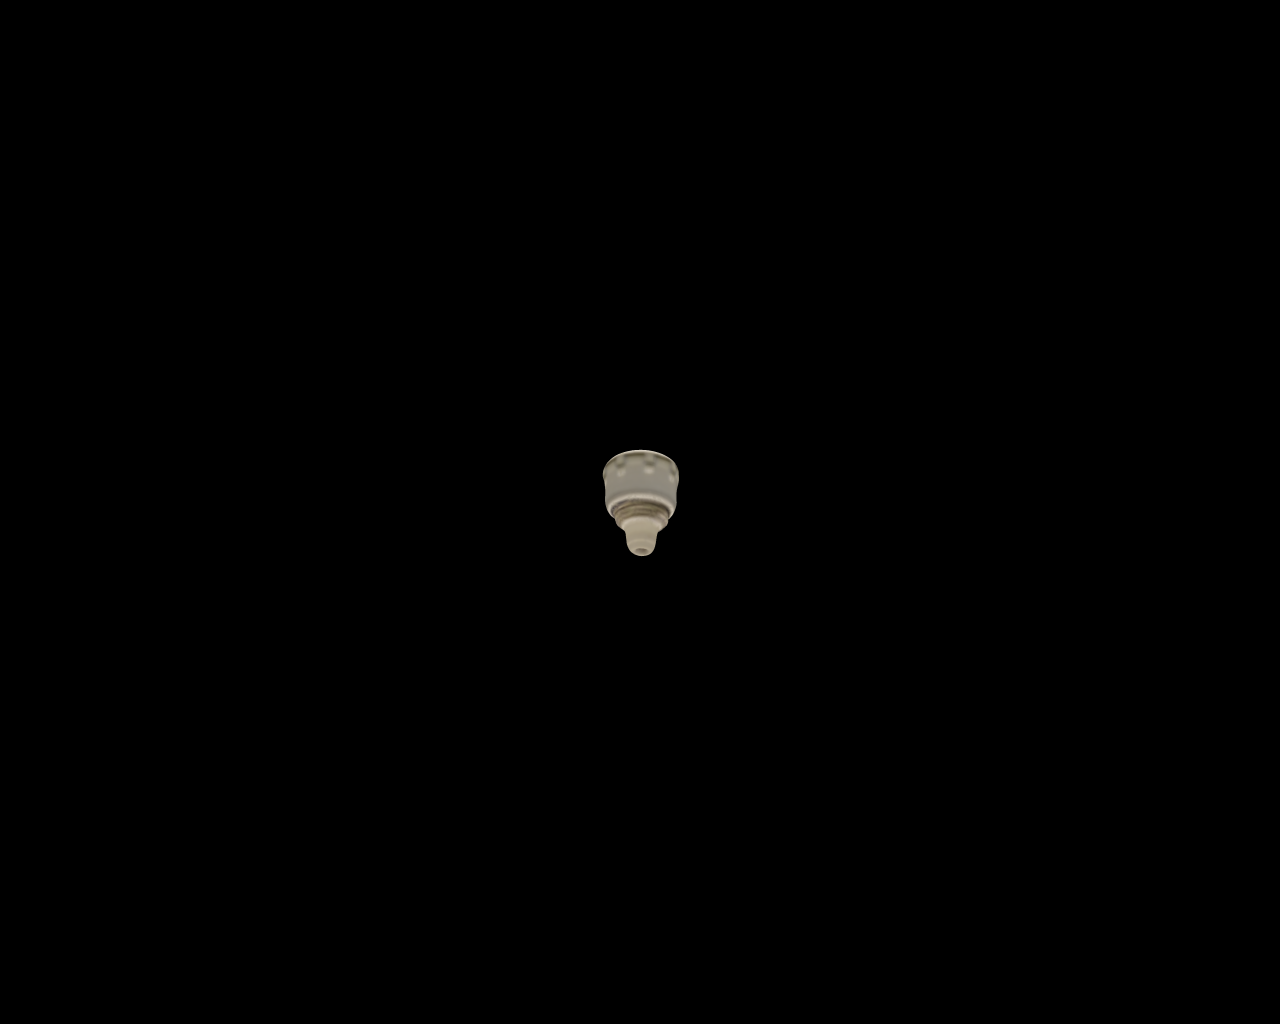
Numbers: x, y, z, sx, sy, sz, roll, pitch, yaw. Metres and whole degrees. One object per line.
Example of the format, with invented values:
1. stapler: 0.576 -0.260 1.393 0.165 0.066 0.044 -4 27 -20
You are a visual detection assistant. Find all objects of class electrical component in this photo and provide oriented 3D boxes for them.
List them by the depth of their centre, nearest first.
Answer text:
1. electrical component: 0.001 -0.003 0.650 0.048 0.062 0.048 0 -28 0
